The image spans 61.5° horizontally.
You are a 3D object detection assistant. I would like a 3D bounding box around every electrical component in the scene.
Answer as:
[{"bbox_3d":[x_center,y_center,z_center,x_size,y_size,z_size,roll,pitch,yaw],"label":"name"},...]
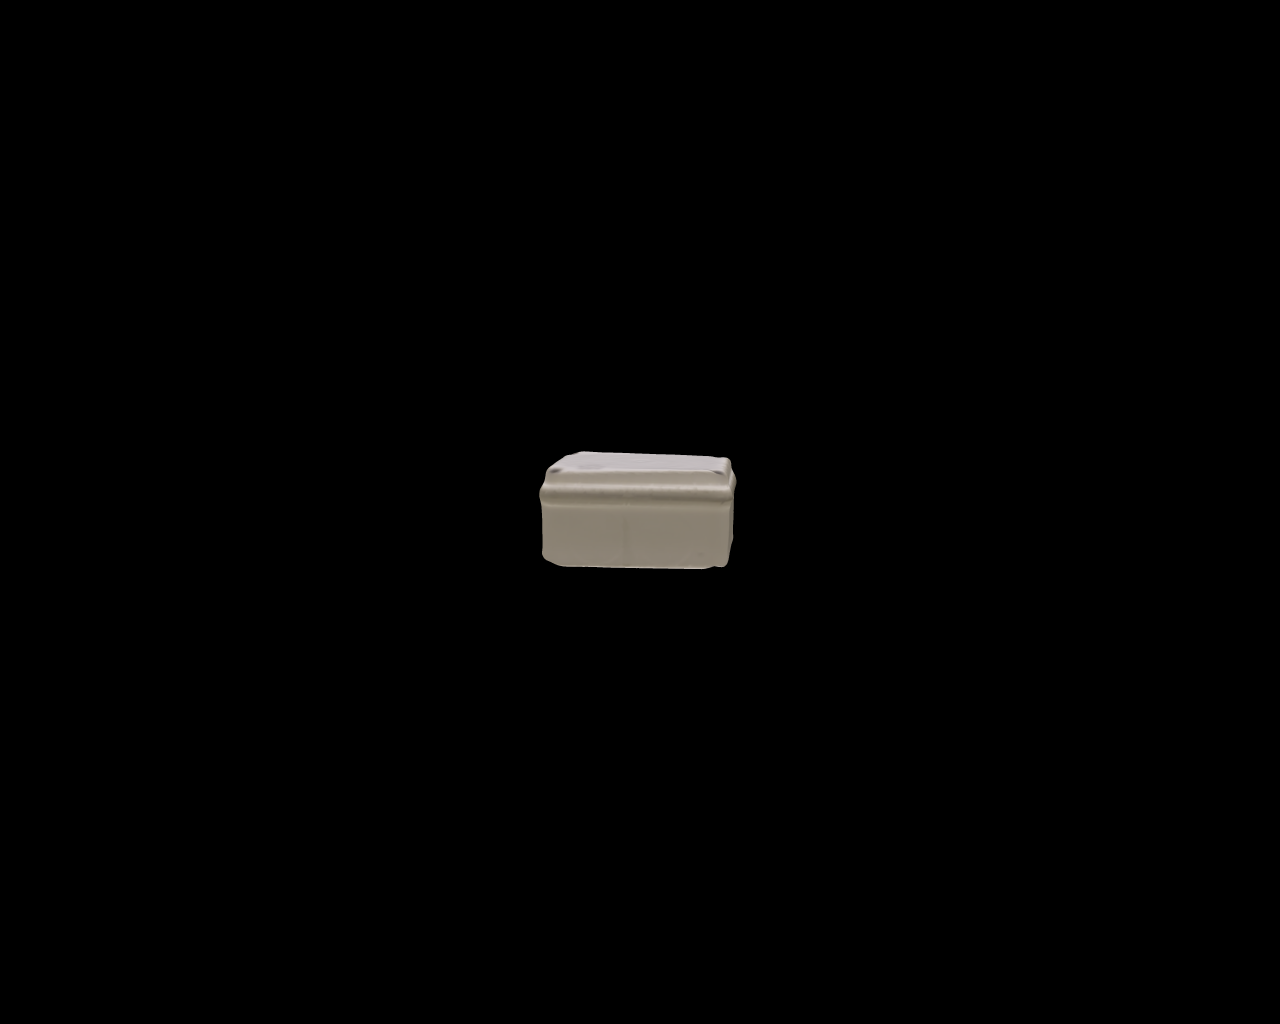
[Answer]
[{"bbox_3d":[0.001,-0.003,0.650,0.113,0.057,0.078,1,12,7],"label":"electrical component"}]
